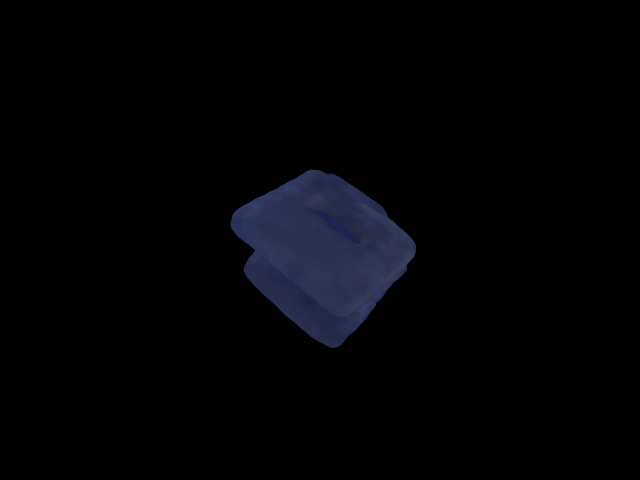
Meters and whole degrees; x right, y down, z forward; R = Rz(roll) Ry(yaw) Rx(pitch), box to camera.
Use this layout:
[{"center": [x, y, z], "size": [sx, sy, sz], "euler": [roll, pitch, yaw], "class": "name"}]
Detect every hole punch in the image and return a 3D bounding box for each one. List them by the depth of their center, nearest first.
[{"center": [0.004, 0.001, 0.400], "size": [0.108, 0.091, 0.101], "euler": [38, 71, 16], "class": "hole punch"}]
